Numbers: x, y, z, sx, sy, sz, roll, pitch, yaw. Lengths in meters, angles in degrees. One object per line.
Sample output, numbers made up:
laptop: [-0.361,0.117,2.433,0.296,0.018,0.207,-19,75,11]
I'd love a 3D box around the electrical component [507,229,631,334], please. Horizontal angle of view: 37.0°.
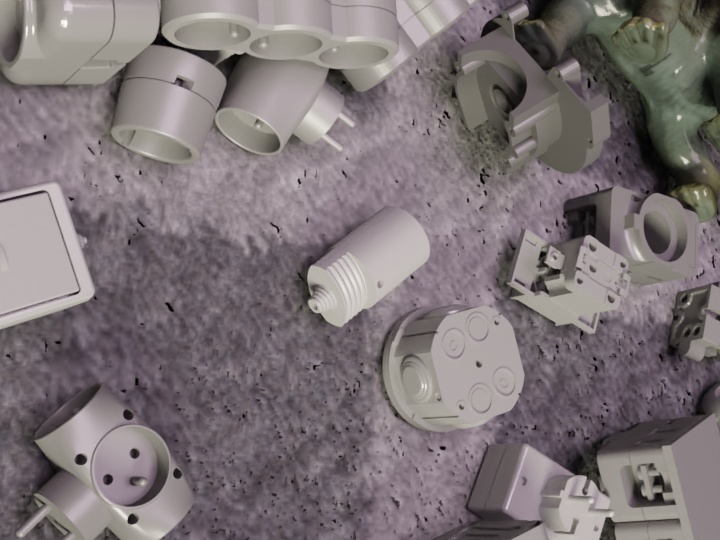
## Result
electrical component: [0.144,0.006,0.730,0.081,0.064,0.042,29,67,-26]

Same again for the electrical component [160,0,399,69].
electrical component: [-0.042,-0.157,0.581,0.138,0.052,0.073,1,82,-33]

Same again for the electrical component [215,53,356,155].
electrical component: [-0.036,-0.101,0.642,0.079,0.043,0.077,35,64,-24]

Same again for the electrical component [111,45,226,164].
electrical component: [-0.106,-0.089,0.588,0.055,0.055,0.047,21,74,-29]

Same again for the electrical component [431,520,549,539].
electrical component: [0.057,0.193,0.631,0.113,0.078,0.057,-16,88,-34]

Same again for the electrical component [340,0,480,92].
electrical component: [0.030,-0.182,0.672,0.138,0.052,0.073,-40,105,-4]

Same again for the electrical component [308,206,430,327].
electrical component: [0.000,0.000,0.648,0.081,0.043,0.043,-38,103,-32]

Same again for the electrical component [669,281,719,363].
electrical component: [0.273,0.044,0.819,0.055,0.048,0.066,23,70,-20]

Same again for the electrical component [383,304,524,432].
electrical component: [0.059,0.060,0.671,0.080,0.051,0.080,6,78,-32]

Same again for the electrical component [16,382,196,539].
electrical component: [-0.135,0.111,0.539,0.079,0.044,0.077,-45,107,-31]

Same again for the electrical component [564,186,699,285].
electrical component: [0.199,-0.024,0.776,0.089,0.056,0.050,14,74,-31]

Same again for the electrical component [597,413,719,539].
electrical component: [0.218,0.184,0.739,0.089,0.062,0.150,-13,89,-53]

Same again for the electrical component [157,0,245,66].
electrical component: [-0.093,-0.175,0.614,0.100,0.048,0.099,35,65,-24]

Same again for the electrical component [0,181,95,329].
electrical component: [-0.175,-0.004,0.523,0.096,0.061,0.061,-19,92,-34]

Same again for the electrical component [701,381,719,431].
electrical component: [0.294,0.115,0.822,0.048,0.048,0.062,-43,112,-31]

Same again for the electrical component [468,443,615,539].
electrical component: [0.128,0.150,0.686,0.083,0.076,0.047,35,65,-24]

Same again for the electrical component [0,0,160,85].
electrical component: [-0.148,-0.129,0.541,0.059,0.095,0.053,-7,86,-34]
